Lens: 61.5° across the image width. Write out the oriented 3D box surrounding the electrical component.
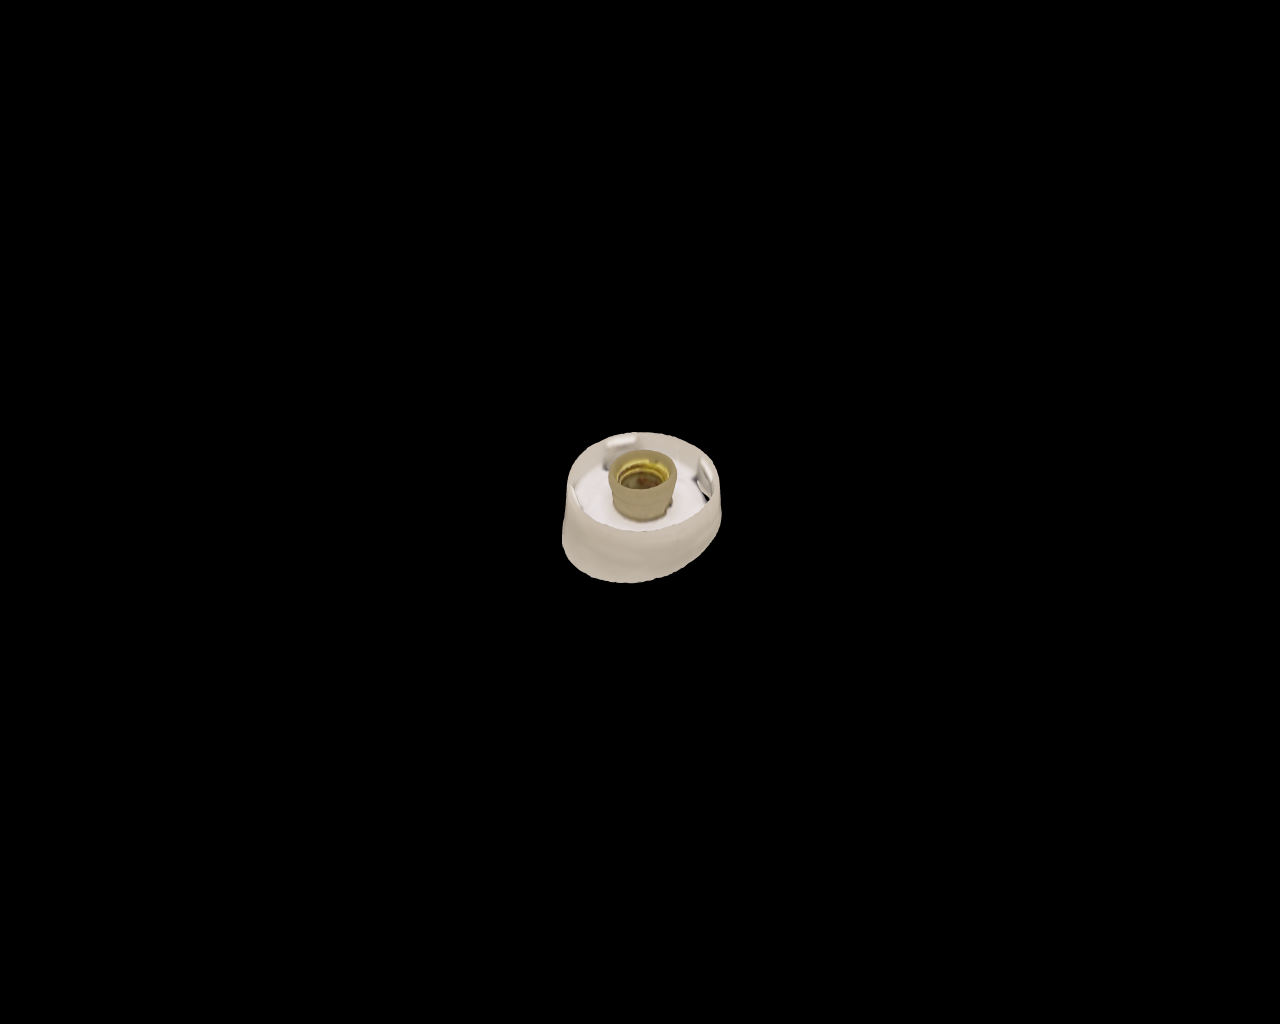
[{"bbox_3d":[0.001,-0.003,0.650,0.099,0.064,0.099,0,44,0],"label":"electrical component"}]
